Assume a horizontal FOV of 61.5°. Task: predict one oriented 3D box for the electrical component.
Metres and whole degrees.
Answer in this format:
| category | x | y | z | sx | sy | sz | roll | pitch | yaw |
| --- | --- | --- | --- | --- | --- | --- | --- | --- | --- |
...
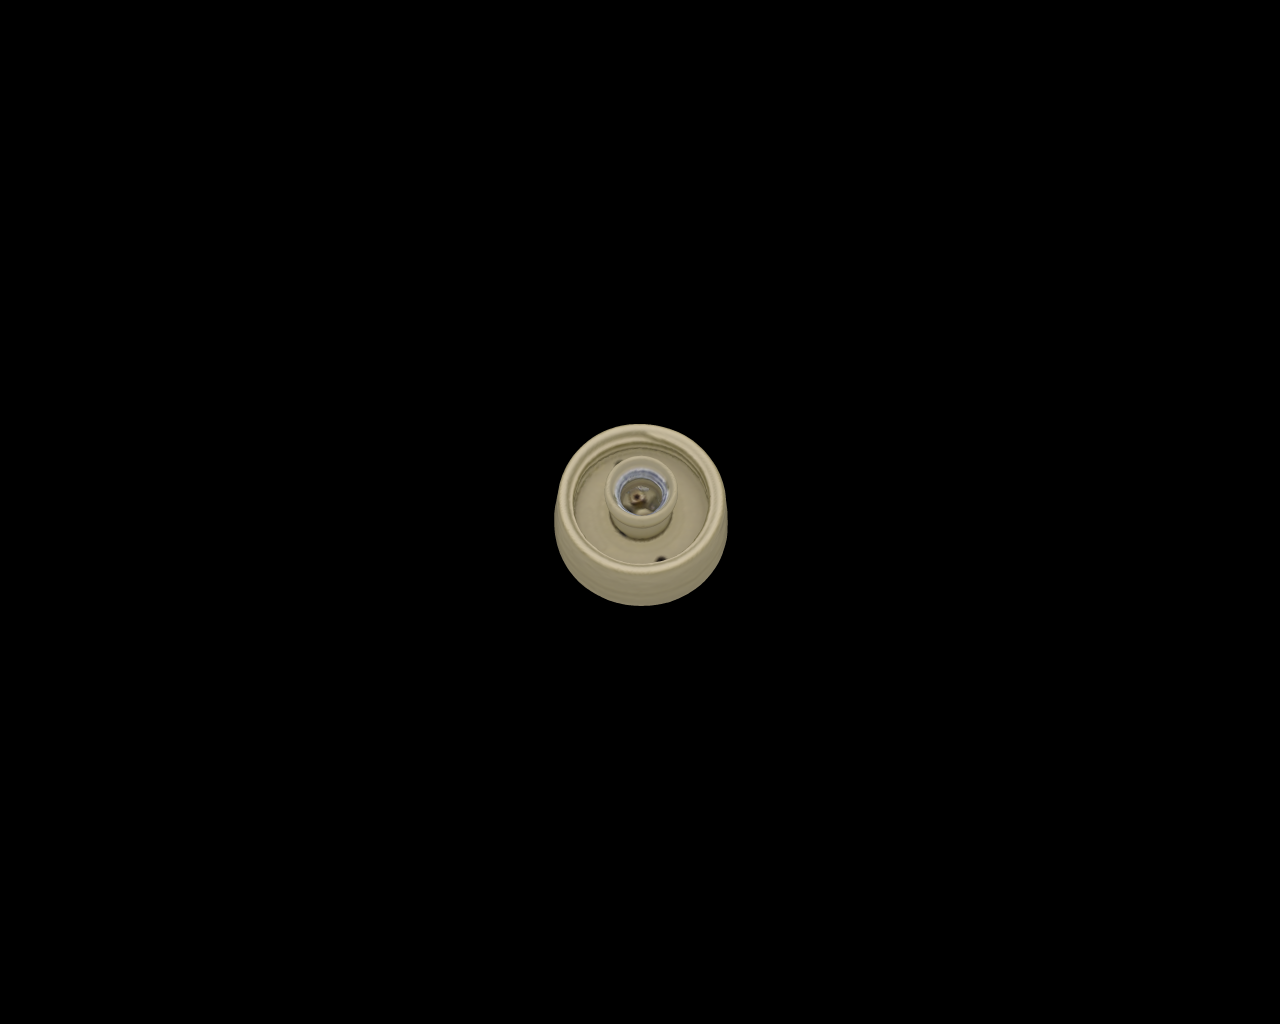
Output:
| category | x | y | z | sx | sy | sz | roll | pitch | yaw |
| --- | --- | --- | --- | --- | --- | --- | --- | --- | --- |
| electrical component | 0.001 | -0.003 | 0.650 | 0.108 | 0.108 | 0.060 | 0 | -24 | 0 |
